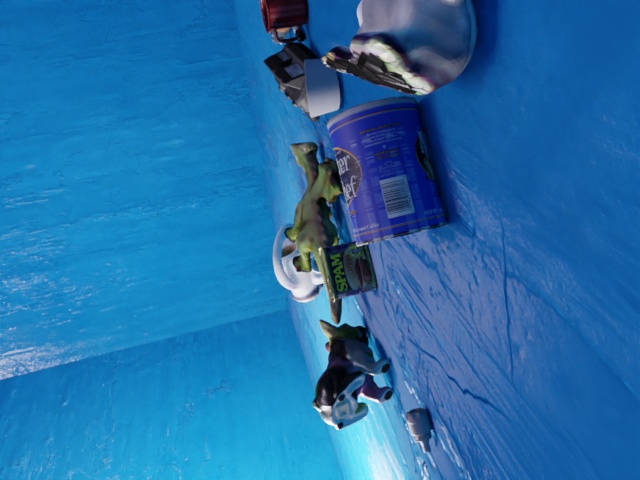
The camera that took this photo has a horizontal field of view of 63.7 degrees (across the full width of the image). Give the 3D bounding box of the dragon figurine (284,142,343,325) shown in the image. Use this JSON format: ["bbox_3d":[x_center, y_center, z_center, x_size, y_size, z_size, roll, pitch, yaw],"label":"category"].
[{"bbox_3d":[0.003,-0.054,1.080,0.237,0.122,0.420,99,157,-46],"label":"dragon figurine"}]

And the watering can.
[{"bbox_3d":[-0.059,0.040,1.551,0.355,0.103,0.221,-70,-40,-57],"label":"watering can"}]

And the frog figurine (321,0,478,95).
[{"bbox_3d":[0.082,-0.207,0.424,0.138,0.122,0.159,-115,49,-85],"label":"frog figurine"}]
